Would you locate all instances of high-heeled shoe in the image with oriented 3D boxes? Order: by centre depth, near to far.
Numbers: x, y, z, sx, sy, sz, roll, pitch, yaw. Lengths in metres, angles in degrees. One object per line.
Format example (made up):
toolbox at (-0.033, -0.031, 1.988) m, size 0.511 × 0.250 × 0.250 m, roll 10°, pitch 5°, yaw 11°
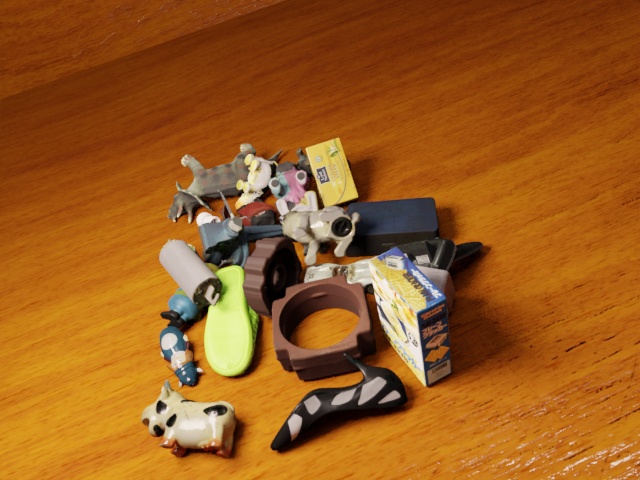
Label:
high-heeled shoe at (0.037, 0.320, 0.974) m, size 0.145 × 0.086 × 0.249 m, roll 41°, pitch 83°, yaw 10°

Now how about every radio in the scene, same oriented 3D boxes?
radio at (0.172, -0.033, 1.302) m, size 0.230 × 0.073 × 0.131 m, roll -3°, pitch 41°, yaw 14°

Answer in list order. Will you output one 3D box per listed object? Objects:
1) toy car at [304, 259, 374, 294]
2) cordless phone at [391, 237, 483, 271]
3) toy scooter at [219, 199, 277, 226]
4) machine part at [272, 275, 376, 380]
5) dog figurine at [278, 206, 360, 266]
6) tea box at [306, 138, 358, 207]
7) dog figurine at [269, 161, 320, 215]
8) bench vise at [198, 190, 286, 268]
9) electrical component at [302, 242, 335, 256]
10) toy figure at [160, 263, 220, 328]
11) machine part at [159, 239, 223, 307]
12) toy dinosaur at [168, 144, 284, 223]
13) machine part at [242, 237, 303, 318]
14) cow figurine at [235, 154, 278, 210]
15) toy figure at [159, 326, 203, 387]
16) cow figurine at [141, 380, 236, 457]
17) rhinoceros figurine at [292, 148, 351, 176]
toy car at (0.063, 0.084, 1.216) m, size 0.202 × 0.056 × 0.073 m, roll -6°, pitch 41°, yaw 12°
cordless phone at (0.263, 0.032, 1.200) m, size 0.184 × 0.088 × 0.147 m, roll -16°, pitch 1°, yaw -37°
toy scooter at (-0.212, -0.061, 1.458) m, size 0.184 × 0.075 × 0.135 m, roll -26°, pitch 45°, yaw -6°
machine part at (0.007, 0.178, 1.107) m, size 0.202 × 0.087 × 0.201 m, roll -12°, pitch 41°, yaw 3°
dog figurine at (-0.004, -0.042, 1.276) m, size 0.172 × 0.121 × 0.191 m, roll -15°, pitch 24°, yaw -7°
tea box at (0.032, -0.175, 1.437) m, size 0.098 × 0.169 × 0.068 m, roll -19°, pitch -2°, yaw -2°
dog figurine at (-0.071, -0.123, 1.471) m, size 0.108 × 0.191 × 0.219 m, roll -21°, pitch 6°, yaw 0°
bench vise at (-0.184, -0.008, 1.319) m, size 0.240 × 0.223 × 0.129 m, roll -8°, pitch 57°, yaw -30°
electrical component at (-0.003, -0.005, 1.353) m, size 0.078 × 0.045 × 0.102 m, roll -33°, pitch 31°, yaw 25°
toy figure at (-0.295, 0.131, 1.267) m, size 0.089 × 0.082 × 0.180 m, roll 13°, pitch 43°, yaw 15°
machine part at (-0.294, 0.073, 1.215) m, size 0.079 × 0.079 × 0.243 m, roll -35°, pitch 50°, yaw -20°
toy dinosaur at (-0.272, -0.179, 1.591) m, size 0.405 × 0.131 × 0.192 m, roll -20°, pitch 53°, yaw -11°
machine part at (-0.104, 0.082, 1.192) m, size 0.056 × 0.179 × 0.179 m, roll 4°, pitch 44°, yaw 28°
cow figurine at (-0.181, -0.151, 1.527) m, size 0.098 × 0.167 × 0.068 m, roll 8°, pitch 20°, yaw -38°
toy figure at (-0.305, 0.250, 1.155) m, size 0.064 × 0.057 × 0.155 m, roll -56°, pitch 43°, yaw 13°
cow figurine at (-0.250, 0.336, 1.016) m, size 0.195 × 0.085 × 0.127 m, roll -4°, pitch 48°, yaw 18°
rhinoceros figurine at (0.001, -0.211, 1.540) m, size 0.191 × 0.112 × 0.073 m, roll 6°, pitch 60°, yaw 41°
